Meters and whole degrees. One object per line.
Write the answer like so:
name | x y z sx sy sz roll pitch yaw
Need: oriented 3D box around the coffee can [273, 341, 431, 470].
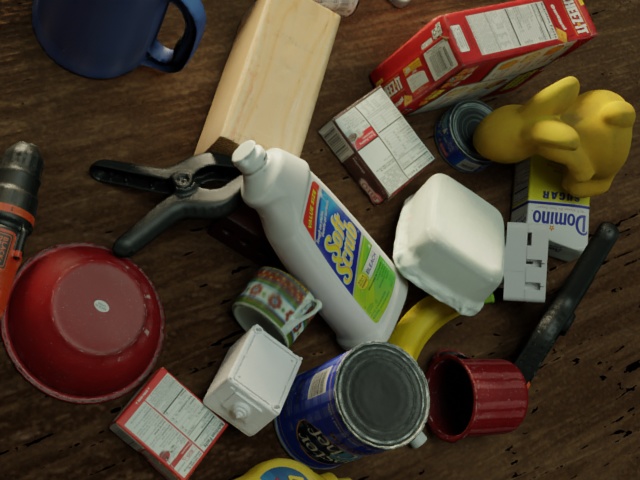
coffee can | 0.028 0.165 1.047 0.102 0.141 0.103 9 68 -24

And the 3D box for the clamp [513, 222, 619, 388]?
clamp | 0.275 0.088 1.231 0.036 0.164 0.210 31 80 15

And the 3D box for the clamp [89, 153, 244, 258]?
clamp | -0.139 -0.039 1.056 0.171 0.039 0.120 -8 59 -7

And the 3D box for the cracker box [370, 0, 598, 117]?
cracker box | 0.190 -0.219 1.258 0.213 0.164 0.072 -18 83 -31

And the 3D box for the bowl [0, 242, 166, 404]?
bowl | -0.215 0.070 1.008 0.161 0.055 0.162 10 68 -25

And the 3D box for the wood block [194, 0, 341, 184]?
wood block | -0.057 -0.161 1.153 0.090 0.091 0.206 25 62 -18

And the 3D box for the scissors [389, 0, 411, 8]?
scissors | 0.090 -0.388 1.356 0.096 0.016 0.202 -7 75 -30

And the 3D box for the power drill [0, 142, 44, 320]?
power drill | -0.355 -0.029 0.971 0.187 0.057 0.184 18 64 -20

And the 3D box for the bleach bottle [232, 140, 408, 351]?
bleach bottle | -0.007 0.001 1.077 0.250 0.068 0.102 49 52 -32

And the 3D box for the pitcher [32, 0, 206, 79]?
pitcher | -0.188 -0.256 1.030 0.149 0.243 0.145 -10 79 -24

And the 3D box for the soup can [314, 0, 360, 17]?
soup can | -0.011 -0.291 1.238 0.102 0.069 0.068 -8 76 -30

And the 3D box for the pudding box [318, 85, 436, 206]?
pudding box | 0.067 -0.109 1.229 0.089 0.039 0.113 -38 93 -33

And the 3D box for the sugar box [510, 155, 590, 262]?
sugar box | 0.288 -0.069 1.322 0.093 0.048 0.176 17 64 -20

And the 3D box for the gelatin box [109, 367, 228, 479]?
gelatin box | -0.144 0.178 1.019 0.089 0.030 0.073 43 57 -7

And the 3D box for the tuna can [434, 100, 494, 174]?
tuna can | 0.184 -0.126 1.297 0.086 0.034 0.086 9 68 -24

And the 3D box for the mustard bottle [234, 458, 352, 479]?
mustard bottle | -0.050 0.262 1.020 0.191 0.058 0.096 -11 78 -30

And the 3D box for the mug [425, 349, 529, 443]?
mug | 0.164 0.162 1.157 0.081 0.093 0.117 3 34 -32

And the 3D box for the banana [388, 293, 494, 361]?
banana | 0.111 0.103 1.154 0.197 0.070 0.037 -41 119 -37

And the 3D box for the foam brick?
foam brick | -0.068 -0.016 1.116 0.078 0.053 0.051 32 60 -13

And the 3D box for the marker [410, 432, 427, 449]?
marker | 0.071 0.170 1.138 0.020 0.020 0.121 -38 91 -32
